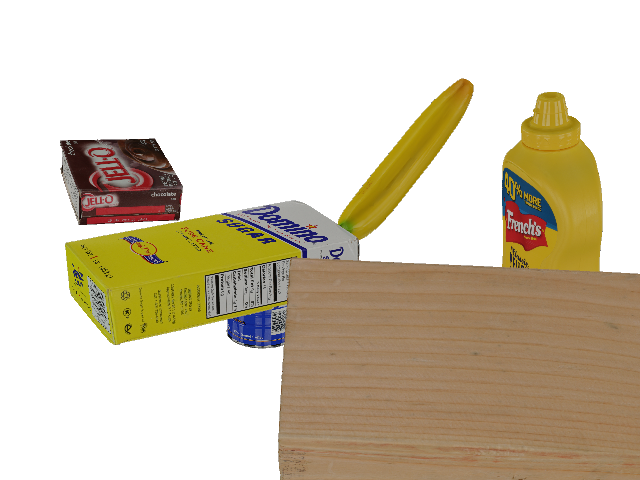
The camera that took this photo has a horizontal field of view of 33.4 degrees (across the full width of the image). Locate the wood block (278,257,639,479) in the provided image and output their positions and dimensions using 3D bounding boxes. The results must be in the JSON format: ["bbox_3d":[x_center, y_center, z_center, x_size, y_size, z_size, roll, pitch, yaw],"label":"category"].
[{"bbox_3d":[0.085,0.070,0.512,0.206,0.091,0.090,3,-26,0],"label":"wood block"}]

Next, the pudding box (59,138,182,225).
[{"bbox_3d":[-0.180,-0.054,0.952,0.089,0.039,0.114,-3,26,-22],"label":"pudding box"}]

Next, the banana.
[{"bbox_3d":[0.075,-0.065,0.984,0.037,0.197,0.070,40,-14,-5],"label":"banana"}]

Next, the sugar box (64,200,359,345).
[{"bbox_3d":[-0.071,0.016,0.715,0.176,0.048,0.093,-15,26,-25],"label":"sugar box"}]

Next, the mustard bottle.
[{"bbox_3d":[0.168,-0.015,0.779,0.058,0.192,0.096,-12,28,-14],"label":"mustard bottle"}]

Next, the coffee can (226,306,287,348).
[{"bbox_3d":[-0.082,0.068,1.523,0.103,0.140,0.103,2,22,-1],"label":"coffee can"}]
